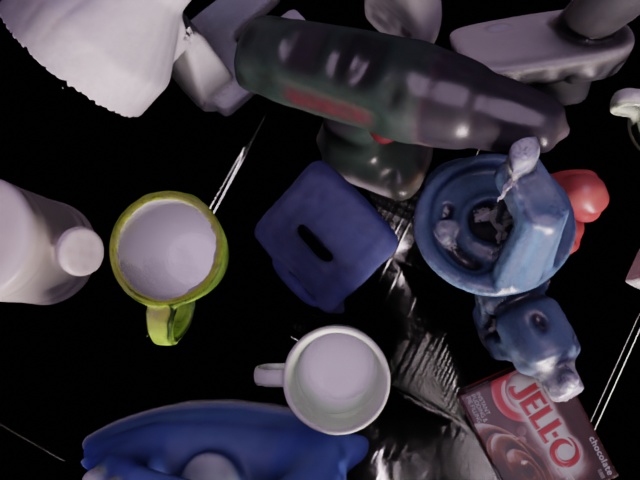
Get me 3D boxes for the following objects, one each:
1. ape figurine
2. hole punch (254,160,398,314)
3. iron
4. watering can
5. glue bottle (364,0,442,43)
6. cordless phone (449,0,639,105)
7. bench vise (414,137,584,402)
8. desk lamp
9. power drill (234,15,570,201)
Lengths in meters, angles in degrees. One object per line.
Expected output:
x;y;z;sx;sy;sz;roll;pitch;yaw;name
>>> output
0.214;-0.031;0.491;0.076;0.092;0.078;42;87;8;ape figurine
0.005;0.002;0.499;0.101;0.091;0.108;-43;82;-3;hole punch
-0.093;0.194;0.454;0.258;0.141;0.119;6;83;4;iron
-0.262;-0.002;0.464;0.173;0.194;0.101;-14;81;2;watering can
0.074;-0.222;0.484;0.078;0.173;0.037;44;87;8;glue bottle
0.190;-0.179;0.465;0.147;0.185;0.094;-11;82;2;cordless phone
0.157;0.011;0.424;0.121;0.220;0.207;-40;82;-2;bench vise
-0.117;-0.186;0.470;0.203;0.213;0.118;-41;82;-2;desk lamp
0.053;-0.096;0.450;0.229;0.208;0.076;20;84;6;power drill
